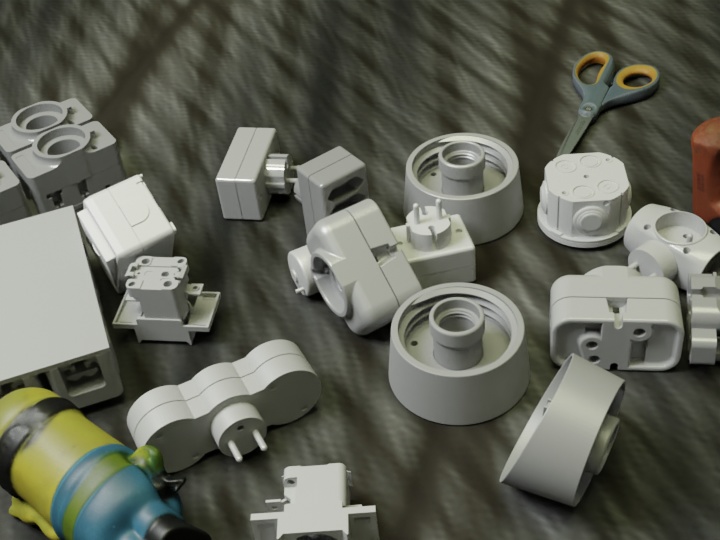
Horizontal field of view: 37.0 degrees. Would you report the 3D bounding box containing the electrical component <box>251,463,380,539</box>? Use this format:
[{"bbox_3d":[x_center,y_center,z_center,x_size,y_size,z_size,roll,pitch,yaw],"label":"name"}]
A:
[{"bbox_3d":[-0.029,0.163,0.711,0.081,0.042,0.063,-4,40,2],"label":"electrical component"}]

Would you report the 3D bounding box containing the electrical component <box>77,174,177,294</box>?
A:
[{"bbox_3d":[-0.198,-0.025,0.910,0.061,0.096,0.061,-28,75,-22],"label":"electrical component"}]

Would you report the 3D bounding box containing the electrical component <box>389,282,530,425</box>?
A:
[{"bbox_3d":[0.073,0.055,0.804,0.108,0.060,0.108,-4,42,3],"label":"electrical component"}]

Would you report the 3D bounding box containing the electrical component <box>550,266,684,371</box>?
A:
[{"bbox_3d":[0.192,0.036,0.814,0.095,0.053,0.059,1,42,8],"label":"electrical component"}]

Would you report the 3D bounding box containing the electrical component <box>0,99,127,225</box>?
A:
[{"bbox_3d":[-0.331,-0.091,1.020,0.186,0.060,0.105,-28,46,-22],"label":"electrical component"}]

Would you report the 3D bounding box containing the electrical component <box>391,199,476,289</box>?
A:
[{"bbox_3d":[0.057,-0.026,0.885,0.066,0.076,0.047,-12,42,-6],"label":"electrical component"}]

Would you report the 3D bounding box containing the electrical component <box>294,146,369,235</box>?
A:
[{"bbox_3d":[-0.032,-0.066,0.936,0.047,0.083,0.076,-30,46,-24],"label":"electrical component"}]

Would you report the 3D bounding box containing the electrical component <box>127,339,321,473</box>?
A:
[{"bbox_3d":[-0.091,0.108,0.772,0.138,0.052,0.073,-22,44,-16],"label":"electrical component"}]

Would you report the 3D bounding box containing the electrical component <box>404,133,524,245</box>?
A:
[{"bbox_3d":[0.091,-0.079,0.952,0.108,0.060,0.108,-4,42,3],"label":"electrical component"}]

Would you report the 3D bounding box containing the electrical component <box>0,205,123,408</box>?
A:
[{"bbox_3d":[-0.262,0.038,0.867,0.105,0.060,0.186,-17,43,-11],"label":"electrical component"}]

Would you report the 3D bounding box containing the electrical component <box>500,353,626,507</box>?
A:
[{"bbox_3d":[0.135,0.106,0.715,0.064,0.099,0.099,22,49,20],"label":"electrical component"}]

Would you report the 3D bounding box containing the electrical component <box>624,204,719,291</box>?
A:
[{"bbox_3d":[0.244,-0.010,0.866,0.079,0.044,0.077,-30,47,-24],"label":"electrical component"}]

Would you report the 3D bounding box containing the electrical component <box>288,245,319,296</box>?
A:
[{"bbox_3d":[-0.024,-0.007,0.902,0.078,0.040,0.040,-22,44,-18],"label":"electrical component"}]

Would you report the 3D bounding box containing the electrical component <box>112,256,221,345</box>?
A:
[{"bbox_3d":[-0.158,0.023,0.868,0.081,0.063,0.042,1,41,9],"label":"electrical component"}]

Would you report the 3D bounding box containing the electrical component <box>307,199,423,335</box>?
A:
[{"bbox_3d":[0.000,0.000,0.854,0.059,0.053,0.095,-25,83,-20],"label":"electrical component"}]

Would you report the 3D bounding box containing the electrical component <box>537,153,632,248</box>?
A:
[{"bbox_3d":[0.194,-0.061,0.925,0.080,0.051,0.080,-4,42,3],"label":"electrical component"}]

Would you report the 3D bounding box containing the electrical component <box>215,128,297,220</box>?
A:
[{"bbox_3d":[-0.084,-0.089,0.995,0.076,0.047,0.083,3,43,11],"label":"electrical component"}]

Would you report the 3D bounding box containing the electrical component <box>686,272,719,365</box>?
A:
[{"bbox_3d":[0.275,0.036,0.802,0.057,0.058,0.078,1,42,13],"label":"electrical component"}]
